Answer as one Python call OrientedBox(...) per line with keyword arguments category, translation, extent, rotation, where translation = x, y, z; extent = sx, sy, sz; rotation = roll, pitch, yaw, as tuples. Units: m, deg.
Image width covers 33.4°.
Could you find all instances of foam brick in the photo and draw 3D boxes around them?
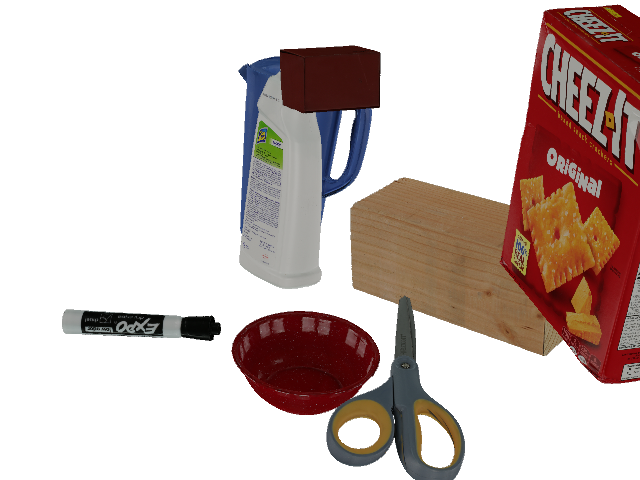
OrientedBox(category="foam brick", translation=(0.009, -0.145, 0.956), extent=(0.078, 0.051, 0.053), rotation=(-7, 19, -23))

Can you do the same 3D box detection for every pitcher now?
OrientedBox(category="pitcher", translation=(-0.032, -0.111, 1.399), extent=(0.144, 0.243, 0.149), rotation=(-2, 24, -22))

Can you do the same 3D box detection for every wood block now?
OrientedBox(category="wood block", translation=(0.135, 0.017, 0.971), extent=(0.206, 0.090, 0.090), rotation=(18, 33, 36))

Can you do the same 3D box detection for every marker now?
OrientedBox(category="marker", translation=(-0.135, 0.064, 0.809), extent=(0.121, 0.020, 0.020), rotation=(2, 0, 8))

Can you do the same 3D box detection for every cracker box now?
OrientedBox(category="cracker box", translation=(0.199, -0.033, 0.741), extent=(0.072, 0.214, 0.164), rotation=(-7, 33, -16))

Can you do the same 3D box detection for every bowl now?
OrientedBox(category="bowl", translation=(-0.017, 0.142, 1.172), extent=(0.162, 0.055, 0.162), rotation=(3, 28, -2))

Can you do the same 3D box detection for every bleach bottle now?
OrientedBox(category="bleach bottle", translation=(-0.035, -0.080, 1.189), extent=(0.067, 0.251, 0.103), rotation=(-9, 24, -40))

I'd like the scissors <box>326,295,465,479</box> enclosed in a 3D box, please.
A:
OrientedBox(category="scissors", translation=(0.040, 0.095, 0.729), extent=(0.096, 0.016, 0.202), rotation=(-1, 30, -12))
